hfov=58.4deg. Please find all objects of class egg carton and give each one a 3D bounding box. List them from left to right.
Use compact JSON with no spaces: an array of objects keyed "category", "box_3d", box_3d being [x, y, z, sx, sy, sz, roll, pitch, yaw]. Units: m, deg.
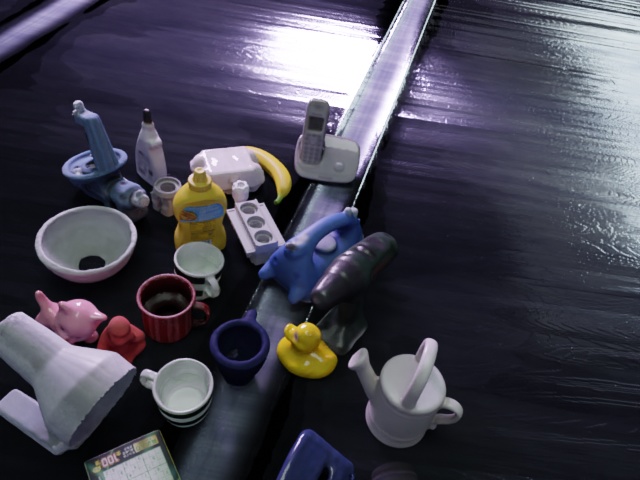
[{"category":"egg carton","box_3d":[-0.198,-0.146,1.229,0.150,0.069,0.107,-10,49,-20]}]

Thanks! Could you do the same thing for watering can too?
[{"category":"watering can","box_3d":[0.127,0.219,0.850,0.173,0.194,0.101,7,45,-5]}]

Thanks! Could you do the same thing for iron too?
[{"category":"iron","box_3d":[0.010,0.004,1.075,0.118,0.141,0.259,36,50,23]}]

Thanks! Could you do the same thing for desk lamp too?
[{"category":"desk lamp","box_3d":[-0.347,0.197,0.758,0.203,0.213,0.118,26,47,14]}]

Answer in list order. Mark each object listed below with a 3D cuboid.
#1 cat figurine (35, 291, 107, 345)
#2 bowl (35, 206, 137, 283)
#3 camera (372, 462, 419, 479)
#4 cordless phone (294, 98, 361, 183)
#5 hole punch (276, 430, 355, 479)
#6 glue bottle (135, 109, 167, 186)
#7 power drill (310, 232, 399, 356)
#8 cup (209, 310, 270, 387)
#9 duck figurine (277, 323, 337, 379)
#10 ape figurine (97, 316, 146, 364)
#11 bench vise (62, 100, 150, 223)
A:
[{"category":"cat figurine","box_3d":[-0.393,0.121,0.891,0.127,0.118,0.067,27,47,15]},{"category":"bowl","box_3d":[-0.409,0.019,1.019,0.167,0.075,0.167,6,45,-6]},{"category":"camera","box_3d":[0.129,0.370,0.768,0.143,0.101,0.136,0,46,-12]},{"category":"cordless phone","box_3d":[0.023,-0.220,1.267,0.147,0.185,0.094,6,45,-5]},{"category":"hole punch","box_3d":[-0.006,0.331,0.784,0.101,0.091,0.109,23,46,11]},{"category":"glue bottle","box_3d":[-0.347,-0.192,1.170,0.078,0.173,0.037,38,51,24]},{"category":"power drill","box_3d":[0.047,0.093,0.947,0.075,0.208,0.230,30,48,18]},{"category":"cup","box_3d":[-0.125,0.177,0.909,0.091,0.095,0.118,13,45,2]},{"category":"duck figurine","box_3d":[-0.018,0.174,0.941,0.104,0.086,0.078,24,46,12]},{"category":"ape figurine","box_3d":[-0.312,0.155,0.893,0.078,0.092,0.076,-14,50,-23]},{"category":"bench vise","box_3d":[-0.395,-0.146,1.082,0.207,0.220,0.121,20,45,9]}]
